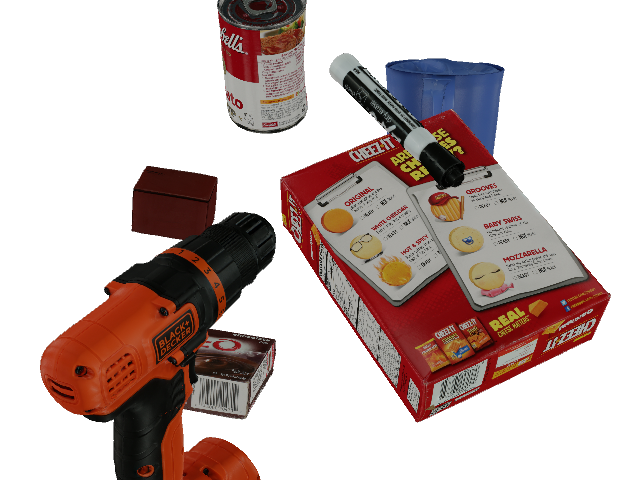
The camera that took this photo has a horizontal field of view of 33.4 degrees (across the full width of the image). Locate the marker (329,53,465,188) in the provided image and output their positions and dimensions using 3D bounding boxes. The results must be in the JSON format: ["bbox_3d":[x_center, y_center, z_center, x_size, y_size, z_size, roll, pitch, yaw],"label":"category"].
[{"bbox_3d":[0.046,-0.072,0.644,0.020,0.020,0.121,0,40,-46],"label":"marker"}]

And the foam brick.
[{"bbox_3d":[-0.147,-0.037,1.084,0.078,0.051,0.053,9,31,3],"label":"foam brick"}]

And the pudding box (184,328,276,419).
[{"bbox_3d":[-0.102,0.105,0.884,0.113,0.039,0.090,10,20,9],"label":"pudding box"}]

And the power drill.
[{"bbox_3d":[-0.083,0.092,0.657,0.057,0.188,0.184,16,37,32],"label":"power drill"}]

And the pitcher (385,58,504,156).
[{"bbox_3d":[0.135,-0.084,1.226,0.149,0.243,0.145,-10,19,-32],"label":"pitcher"}]

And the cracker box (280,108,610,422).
[{"bbox_3d":[0.089,0.014,0.827,0.164,0.214,0.072,-23,-34,-18],"label":"cracker box"}]

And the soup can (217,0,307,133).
[{"bbox_3d":[-0.044,-0.144,0.843,0.068,0.102,0.068,-1,44,0],"label":"soup can"}]
